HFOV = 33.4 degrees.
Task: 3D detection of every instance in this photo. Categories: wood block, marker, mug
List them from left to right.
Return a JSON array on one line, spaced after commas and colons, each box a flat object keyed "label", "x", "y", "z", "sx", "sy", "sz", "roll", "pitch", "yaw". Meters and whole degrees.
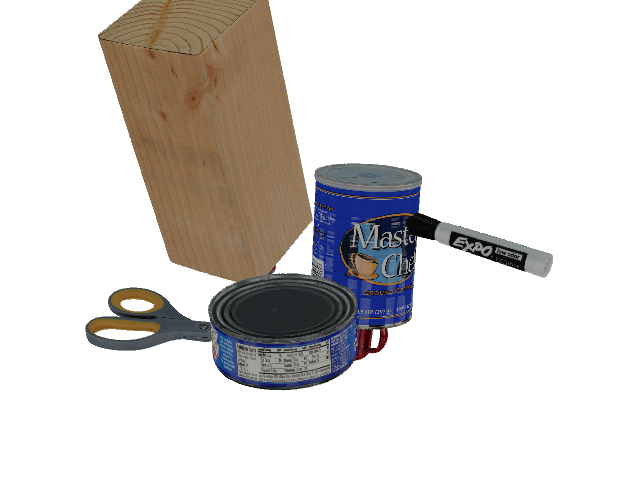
[{"label": "wood block", "x": -0.080, "y": -0.078, "z": 0.797, "sx": 0.090, "sy": 0.206, "sz": 0.090, "roll": 15, "pitch": 46, "yaw": 28}, {"label": "mug", "x": 0.042, "y": 0.117, "z": 1.463, "sx": 0.117, "sy": 0.081, "sz": 0.093, "roll": 18, "pitch": 25, "yaw": 30}, {"label": "marker", "x": 0.120, "y": 0.002, "z": 0.826, "sx": 0.121, "sy": 0.020, "sz": 0.020, "roll": 19, "pitch": 10, "yaw": 29}]

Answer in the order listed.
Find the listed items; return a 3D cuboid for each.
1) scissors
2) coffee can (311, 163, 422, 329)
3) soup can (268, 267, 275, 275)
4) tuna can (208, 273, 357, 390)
[{"label": "scissors", "x": -0.119, "y": 0.075, "z": 1.010, "sx": 0.201, "sy": 0.016, "sz": 0.096, "roll": -1, "pitch": 33, "yaw": -9}, {"label": "coffee can", "x": 0.043, "y": 0.003, "z": 1.034, "sx": 0.103, "sy": 0.140, "sz": 0.103, "roll": 2, "pitch": 15, "yaw": -1}, {"label": "soup can", "x": -0.088, "y": -0.012, "z": 1.282, "sx": 0.068, "sy": 0.102, "sz": 0.068, "roll": 0, "pitch": 26, "yaw": 0}, {"label": "tuna can", "x": -0.021, "y": 0.052, "z": 0.615, "sx": 0.086, "sy": 0.034, "sz": 0.086, "roll": -2, "pitch": 23, "yaw": 1}]
